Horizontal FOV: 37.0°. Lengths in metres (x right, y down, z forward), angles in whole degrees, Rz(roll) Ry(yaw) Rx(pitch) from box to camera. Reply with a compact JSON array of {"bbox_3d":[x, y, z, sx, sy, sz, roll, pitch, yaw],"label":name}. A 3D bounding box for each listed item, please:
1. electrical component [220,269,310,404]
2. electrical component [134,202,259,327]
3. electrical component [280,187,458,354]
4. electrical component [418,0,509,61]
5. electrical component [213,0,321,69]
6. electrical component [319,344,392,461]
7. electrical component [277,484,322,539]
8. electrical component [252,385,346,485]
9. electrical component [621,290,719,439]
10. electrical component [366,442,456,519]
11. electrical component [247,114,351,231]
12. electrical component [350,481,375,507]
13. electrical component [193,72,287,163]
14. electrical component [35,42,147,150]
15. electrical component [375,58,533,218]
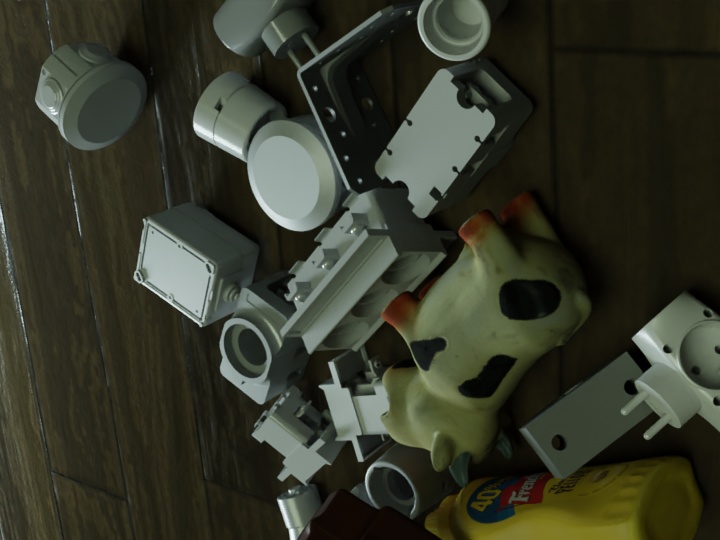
[{"bbox_3d":[-0.072,0.054,0.847,0.050,0.056,0.089,35,126,23],"label":"electrical component"},{"bbox_3d":[-0.124,-0.004,0.861,0.096,0.061,0.061,32,125,24],"label":"electrical component"},{"bbox_3d":[0.000,0.000,0.761,0.121,0.079,0.063,-49,54,40],"label":"electrical component"},{"bbox_3d":[0.065,-0.157,0.644,0.044,0.065,0.044,12,125,18],"label":"electrical component"},{"bbox_3d":[-0.055,-0.174,0.749,0.077,0.043,0.079,-40,82,41],"label":"electrical component"},{"bbox_3d":[0.011,0.098,0.809,0.064,0.042,0.081,-8,103,39],"label":"electrical component"},{"bbox_3d":[-0.044,0.213,0.901,0.044,0.044,0.065,-17,92,41],"label":"electrical component"},{"bbox_3d":[-0.047,0.129,0.854,0.064,0.042,0.081,40,136,-2],"label":"electrical component"},{"bbox_3d":[0.190,0.066,0.633,0.077,0.079,0.044,48,173,13],"label":"electrical component"},{"bbox_3d":[0.037,0.156,0.808,0.055,0.047,0.055,16,117,33],"label":"electrical component"},{"bbox_3d":[-0.037,-0.072,0.771,0.080,0.051,0.080,16,117,33],"label":"electrical component"},{"bbox_3d":[0.014,0.199,0.847,0.062,0.043,0.043,40,128,17],"label":"electrical component"},{"bbox_3d":[-0.087,-0.111,0.794,0.047,0.055,0.055,33,126,19],"label":"electrical component"},{"bbox_3d":[-0.217,-0.141,0.868,0.051,0.080,0.080,41,128,24],"label":"electrical component"},{"bbox_3d":[0.061,-0.085,0.685,0.050,0.056,0.089,47,130,14],"label":"electrical component"}]
